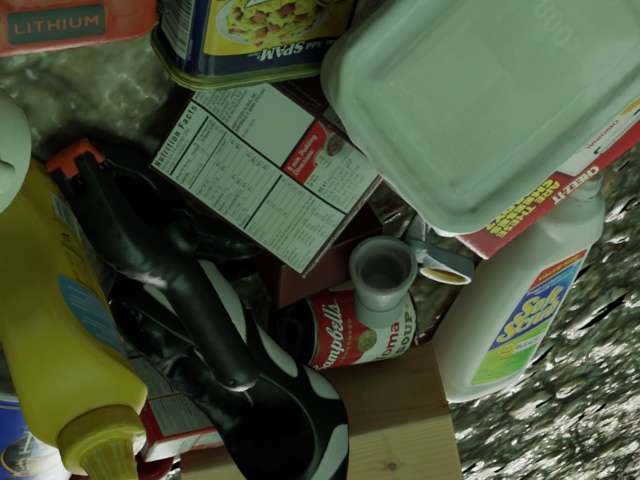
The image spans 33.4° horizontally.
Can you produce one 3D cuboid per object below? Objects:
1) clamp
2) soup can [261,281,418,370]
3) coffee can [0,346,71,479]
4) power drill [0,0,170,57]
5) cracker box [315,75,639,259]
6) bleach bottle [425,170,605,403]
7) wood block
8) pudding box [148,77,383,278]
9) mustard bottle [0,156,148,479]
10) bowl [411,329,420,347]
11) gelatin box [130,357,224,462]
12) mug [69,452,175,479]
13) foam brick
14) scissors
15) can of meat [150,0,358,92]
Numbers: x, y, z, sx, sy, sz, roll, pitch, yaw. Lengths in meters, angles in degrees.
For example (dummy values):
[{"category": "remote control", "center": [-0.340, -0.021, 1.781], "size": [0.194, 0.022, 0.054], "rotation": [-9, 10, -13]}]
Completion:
[{"category": "clamp", "center": [-0.085, -0.004, 0.618], "size": [0.039, 0.120, 0.171], "rotation": [-27, 121, 17]}, {"category": "soup can", "center": [0.015, 0.062, 0.809], "size": [0.102, 0.068, 0.069], "rotation": [-4, 139, -38]}, {"category": "coffee can", "center": [-0.188, 0.091, 0.644], "size": [0.102, 0.103, 0.140], "rotation": [-9, 143, -31]}, {"category": "power drill", "center": [-0.117, -0.157, 0.399], "size": [0.184, 0.057, 0.188], "rotation": [-12, 144, -28]}, {"category": "cracker box", "center": [0.113, -0.087, 0.679], "size": [0.164, 0.072, 0.213], "rotation": [-39, 149, 15]}, {"category": "bleach bottle", "center": [0.169, 0.034, 0.905], "size": [0.102, 0.068, 0.251], "rotation": [-13, 142, -29]}, {"category": "wood block", "center": [0.001, 0.163, 0.844], "size": [0.206, 0.090, 0.091], "rotation": [-13, 123, 3]}, {"category": "pudding box", "center": [-0.026, -0.047, 0.587], "size": [0.090, 0.113, 0.039], "rotation": [-52, -179, 32]}, {"category": "mustard bottle", "center": [-0.132, 0.044, 0.540], "size": [0.058, 0.192, 0.096], "rotation": [-28, 148, -4]}, {"category": "bowl", "center": [0.029, 0.137, 0.940], "size": [0.162, 0.055, 0.162], "rotation": [-22, 148, -15]}, {"category": "gelatin box", "center": [-0.100, 0.119, 0.787], "size": [0.089, 0.073, 0.030], "rotation": [-6, 142, -36]}, {"category": "mug", "center": [-0.151, 0.172, 0.812], "size": [0.117, 0.093, 0.082], "rotation": [-17, 144, -47]}, {"category": "foam brick", "center": [-0.005, 0.001, 0.721], "size": [0.078, 0.053, 0.051], "rotation": [-22, 147, -16]}, {"category": "scissors", "center": [0.081, 0.006, 0.730], "size": [0.096, 0.016, 0.202], "rotation": [13, 168, -12]}, {"category": "can of meat", "center": [-0.027, -0.126, 0.519], "size": [0.101, 0.057, 0.084], "rotation": [-13, 143, -26]}]
